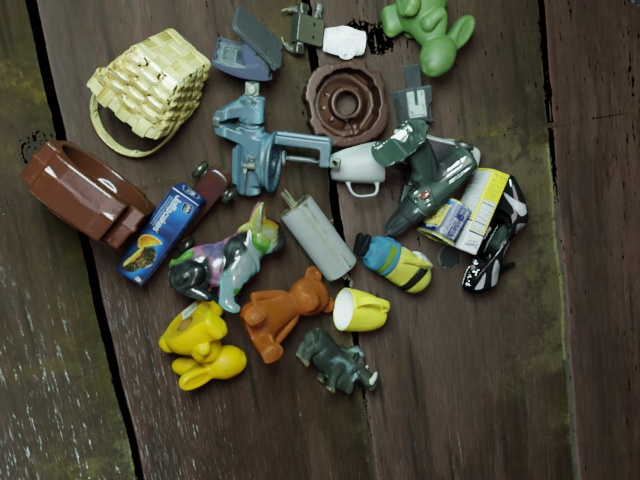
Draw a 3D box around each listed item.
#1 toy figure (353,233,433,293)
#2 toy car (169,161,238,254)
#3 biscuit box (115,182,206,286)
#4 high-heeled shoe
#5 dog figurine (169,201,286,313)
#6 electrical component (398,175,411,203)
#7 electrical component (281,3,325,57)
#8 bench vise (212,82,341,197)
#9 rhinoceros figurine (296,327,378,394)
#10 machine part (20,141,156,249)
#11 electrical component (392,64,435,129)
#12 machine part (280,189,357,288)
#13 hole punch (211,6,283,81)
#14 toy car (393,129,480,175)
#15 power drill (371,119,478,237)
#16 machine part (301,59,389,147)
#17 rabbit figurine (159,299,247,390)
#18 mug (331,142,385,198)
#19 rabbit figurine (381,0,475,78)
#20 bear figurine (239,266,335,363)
[{"bbox_3d":[0.151,0.047,1.120,0.180,0.082,0.089,22,113,-19],"label":"toy figure"},{"bbox_3d":[-0.246,-0.061,1.043,0.089,0.053,0.202,39,104,-12],"label":"toy car"},{"bbox_3d":[-0.296,-0.012,1.000,0.063,0.059,0.202,37,104,-9],"label":"biscuit box"},{"bbox_3d":[0.357,-0.007,1.136,0.145,0.086,0.248,-18,114,-18],"label":"high-heeled shoe"},{"bbox_3d":[-0.175,0.017,1.049,0.191,0.108,0.219,22,90,-9],"label":"dog figurine"},{"bbox_3d":[0.201,-0.091,1.137,0.063,0.021,0.094,11,96,-11],"label":"electrical component"},{"bbox_3d":[-0.034,-0.409,1.042,0.078,0.045,0.102,-7,104,-37],"label":"electrical component"},{"bbox_3d":[-0.077,-0.183,1.016,0.241,0.129,0.223,9,105,7],"label":"bench vise"},{"bbox_3d":[0.038,0.261,1.140,0.190,0.073,0.112,40,80,-11],"label":"rhinoceros figurine"},{"bbox_3d":[-0.400,-0.080,0.943,0.201,0.201,0.087,38,93,-13],"label":"machine part"},{"bbox_3d":[0.186,-0.290,1.092,0.075,0.048,0.119,-14,100,-7],"label":"electrical component"},{"bbox_3d":[-0.002,-0.003,1.087,0.079,0.079,0.243,-38,103,-3],"label":"machine part"},{"bbox_3d":[-0.134,-0.347,0.993,0.115,0.142,0.092,34,121,-28],"label":"hole punch"},{"bbox_3d":[0.235,-0.179,1.114,0.202,0.056,0.073,10,103,-10],"label":"toy car"},{"bbox_3d":[0.182,-0.118,1.036,0.232,0.086,0.207,-37,130,11],"label":"power drill"},{"bbox_3d":[0.050,-0.270,1.069,0.179,0.056,0.179,-2,99,-11],"label":"machine part"},{"bbox_3d":[-0.222,0.223,1.066,0.162,0.122,0.173,-46,122,-7],"label":"rabbit figurine"},{"bbox_3d":[0.074,-0.139,1.083,0.107,0.081,0.109,-5,96,0],"label":"mug"},{"bbox_3d":[0.216,-0.397,1.051,0.159,0.121,0.170,-16,86,-29],"label":"rabbit figurine"},{"bbox_3d":[-0.055,0.140,1.062,0.196,0.132,0.120,-22,103,-15],"label":"bear figurine"}]
